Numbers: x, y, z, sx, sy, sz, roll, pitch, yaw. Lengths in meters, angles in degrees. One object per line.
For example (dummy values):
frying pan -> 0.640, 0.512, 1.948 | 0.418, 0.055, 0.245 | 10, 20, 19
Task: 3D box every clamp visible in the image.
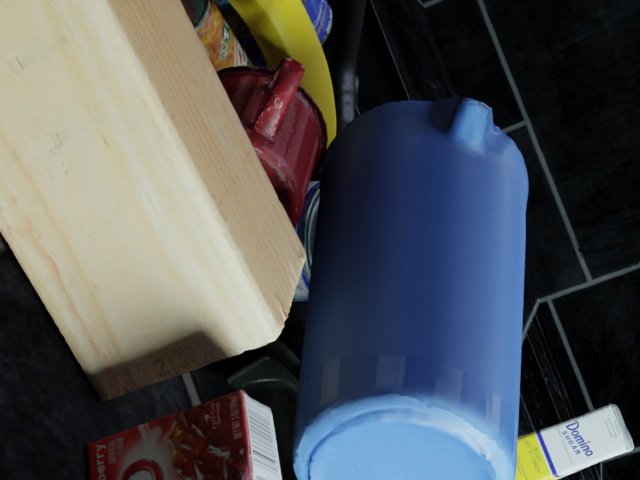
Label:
clamp -> 0.012, -0.121, 0.804 | 0.164, 0.036, 0.210 | 138, -44, -82

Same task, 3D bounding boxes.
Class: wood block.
wood block -> -0.093, -0.049, 0.454 | 0.090, 0.090, 0.206 | -72, 139, -66

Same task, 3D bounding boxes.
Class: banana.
banana -> -0.031, -0.124, 0.662 | 0.197, 0.037, 0.069 | 52, 57, -47

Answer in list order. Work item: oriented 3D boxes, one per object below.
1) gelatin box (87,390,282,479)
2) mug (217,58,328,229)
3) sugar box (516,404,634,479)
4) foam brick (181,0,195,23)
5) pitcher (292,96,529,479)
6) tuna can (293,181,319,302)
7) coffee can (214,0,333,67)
gelatin box -> -0.050, 0.112, 0.412 | 0.030, 0.073, 0.089 | 45, 28, -54
mug -> -0.040, -0.051, 0.612 | 0.093, 0.117, 0.081 | 29, 32, -10
sugar box -> 0.171, 0.187, 0.892 | 0.093, 0.176, 0.048 | 26, 45, -69
foam brick -> -0.111, -0.138, 0.588 | 0.078, 0.051, 0.053 | 58, 17, -34
pitcher -> 0.049, 0.046, 0.601 | 0.242, 0.145, 0.149 | -79, 147, -50
tuna can -> -0.005, 0.001, 0.747 | 0.086, 0.034, 0.086 | 1, 89, -61
coffee can -> -0.066, -0.181, 0.708 | 0.140, 0.103, 0.103 | 54, 21, -44
